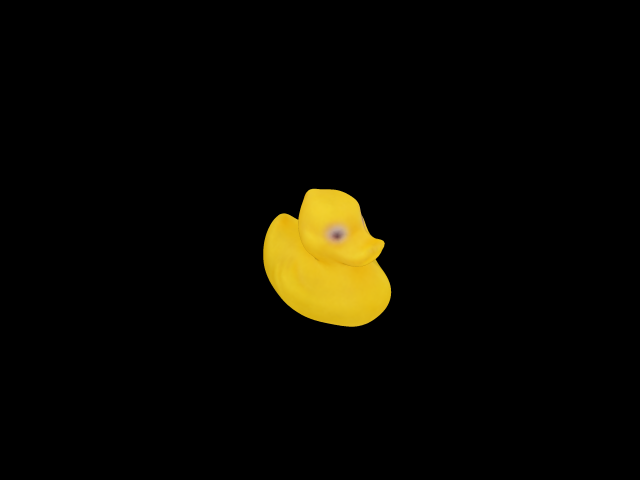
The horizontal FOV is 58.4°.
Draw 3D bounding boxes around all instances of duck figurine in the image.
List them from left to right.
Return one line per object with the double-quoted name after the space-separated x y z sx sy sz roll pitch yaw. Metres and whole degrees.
0.004 0.001 0.400 0.104 0.086 0.078 31 51 30 "duck figurine"
